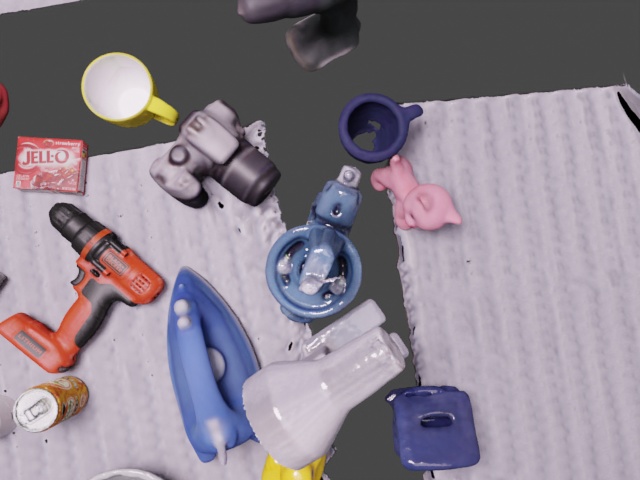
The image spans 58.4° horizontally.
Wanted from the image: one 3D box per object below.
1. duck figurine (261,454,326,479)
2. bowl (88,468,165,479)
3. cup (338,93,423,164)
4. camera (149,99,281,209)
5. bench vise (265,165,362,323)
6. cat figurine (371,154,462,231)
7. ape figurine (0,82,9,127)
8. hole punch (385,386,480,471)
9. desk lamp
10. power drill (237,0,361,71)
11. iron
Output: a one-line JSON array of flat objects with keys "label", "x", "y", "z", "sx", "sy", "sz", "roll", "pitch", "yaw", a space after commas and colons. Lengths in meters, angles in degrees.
[{"label": "duck figurine", "x": -0.033, "y": 0.303, "z": 0.742, "sx": 0.077, "sy": 0.086, "sz": 0.104, "roll": 41, "pitch": 84, "yaw": 1}, {"label": "bowl", "x": -0.242, "y": 0.367, "z": 0.731, "sx": 0.167, "sy": 0.074, "sz": 0.167, "roll": 0, "pitch": 85, "yaw": -3}, {"label": "cup", "x": 0.079, "y": -0.148, "z": 0.784, "sx": 0.118, "sy": 0.095, "sz": 0.092, "roll": -24, "pitch": 86, "yaw": -5}, {"label": "camera", "x": -0.132, "y": -0.097, "z": 0.765, "sx": 0.137, "sy": 0.100, "sz": 0.143, "roll": 39, "pitch": 84, "yaw": 1}, {"label": "bench vise", "x": -0.006, "y": 0.002, "z": 0.703, "sx": 0.121, "sy": 0.219, "sz": 0.207, "roll": 3, "pitch": 85, "yaw": -2}, {"label": "cat figurine", "x": 0.129, "y": -0.060, "z": 0.767, "sx": 0.067, "sy": 0.117, "sz": 0.128, "roll": -34, "pitch": 87, "yaw": -5}, {"label": "ape figurine", "x": -0.464, "y": -0.187, "z": 0.760, "sx": 0.078, "sy": 0.092, "sz": 0.076, "roll": -4, "pitch": 85, "yaw": -3}, {"label": "hole punch", "x": 0.147, "y": 0.245, "z": 0.755, "sx": 0.108, "sy": 0.091, "sz": 0.101, "roll": -3, "pitch": 85, "yaw": -3}, {"label": "desk lamp", "x": 0.017, "y": 0.162, "z": 0.693, "sx": 0.203, "sy": 0.213, "sz": 0.118, "roll": -35, "pitch": 87, "yaw": -5}, {"label": "power drill", "x": 0.004, "y": -0.301, "z": 0.736, "sx": 0.229, "sy": 0.208, "sz": 0.075, "roll": -32, "pitch": 87, "yaw": -5}, {"label": "iron", "x": -0.147, "y": 0.153, "z": 0.722, "sx": 0.118, "sy": 0.141, "sz": 0.258, "roll": -19, "pitch": 86, "yaw": -4}]
